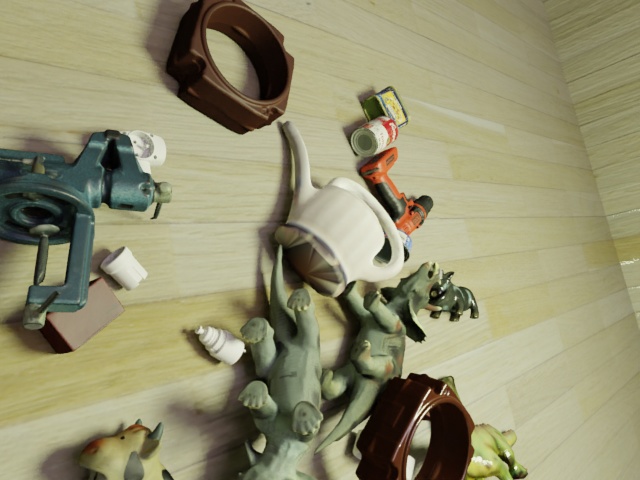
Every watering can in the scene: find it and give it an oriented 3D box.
[{"bbox_3d":[0.003,-0.046,0.922,0.348,0.102,0.228,46,52,1],"label":"watering can"}]

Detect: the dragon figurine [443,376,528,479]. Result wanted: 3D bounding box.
[{"bbox_3d":[0.328,0.403,1.095,0.412,0.121,0.244,-13,78,-62],"label":"dragon figurine"}]
